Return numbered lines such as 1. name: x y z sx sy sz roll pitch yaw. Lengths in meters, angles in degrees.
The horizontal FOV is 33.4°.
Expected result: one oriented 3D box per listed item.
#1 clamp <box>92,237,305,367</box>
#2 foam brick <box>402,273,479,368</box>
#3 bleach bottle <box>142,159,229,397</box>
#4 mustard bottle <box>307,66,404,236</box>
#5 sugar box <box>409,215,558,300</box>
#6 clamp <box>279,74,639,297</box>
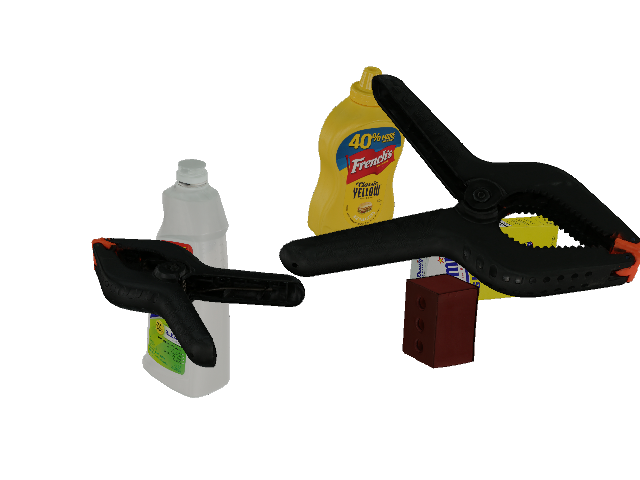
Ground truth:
1. clamp: -0.100 0.033 0.813 0.172 0.039 0.120 29 32 34
2. foam brick: 0.116 0.077 1.031 0.051 0.078 0.053 -8 18 -32
3. bleach bottle: -0.140 0.035 1.116 0.067 0.251 0.103 -20 34 -41
4. mustard bottle: 0.043 -0.094 1.147 0.096 0.192 0.058 -8 32 -25
5. sugar box: 0.194 0.023 1.269 0.176 0.093 0.048 -5 20 -24
6. clamp: 0.089 -0.011 0.658 0.210 0.164 0.036 25 -29 17
